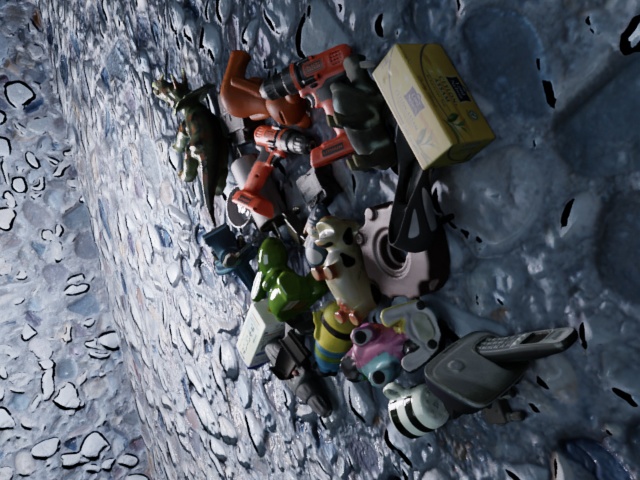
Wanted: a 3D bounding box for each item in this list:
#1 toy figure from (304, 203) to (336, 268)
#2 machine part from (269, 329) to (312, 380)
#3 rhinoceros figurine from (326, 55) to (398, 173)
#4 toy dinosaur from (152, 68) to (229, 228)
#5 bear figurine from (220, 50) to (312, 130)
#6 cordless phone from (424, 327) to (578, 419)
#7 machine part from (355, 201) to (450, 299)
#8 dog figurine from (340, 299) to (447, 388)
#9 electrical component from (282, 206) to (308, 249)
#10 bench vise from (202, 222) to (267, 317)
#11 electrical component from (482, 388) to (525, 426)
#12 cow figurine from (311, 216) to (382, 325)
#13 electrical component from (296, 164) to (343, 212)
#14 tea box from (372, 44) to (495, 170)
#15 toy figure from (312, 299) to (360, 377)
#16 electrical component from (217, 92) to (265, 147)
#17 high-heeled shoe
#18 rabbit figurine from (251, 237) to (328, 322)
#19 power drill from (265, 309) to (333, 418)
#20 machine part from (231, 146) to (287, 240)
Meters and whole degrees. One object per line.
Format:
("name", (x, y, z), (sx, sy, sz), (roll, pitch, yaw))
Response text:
("toy figure", (0.000, -0.004, 1.060), (0.058, 0.064, 0.154), (-90, -2, -47))
("machine part", (-0.064, 0.255, 1.155), (0.084, 0.039, 0.138), (45, 134, 17))
("rhinoceros figurine", (0.071, -0.201, 0.863), (0.073, 0.112, 0.190), (-172, 64, -85))
("toy dinosaur", (-0.283, -0.243, 1.306), (0.405, 0.131, 0.192), (61, 146, 26))
("bear figurine", (-0.100, -0.298, 1.083), (0.196, 0.120, 0.132), (8, 66, 27))
("cordless phone", (0.246, 0.170, 0.722), (0.088, 0.146, 0.184), (62, 146, 5))
("machine part", (0.136, 0.016, 0.901), (0.180, 0.056, 0.179), (24, 122, 47))
("dog figurine", (0.123, 0.190, 0.950), (0.108, 0.191, 0.219), (61, 177, 15))
("electrical component", (-0.039, -0.025, 1.141), (0.102, 0.045, 0.078), (48, 165, 37))
("bench vise", (-0.191, 0.064, 1.301), (0.240, 0.129, 0.224), (61, 164, -19))
("electrical component", (0.269, 0.255, 0.831), (0.094, 0.021, 0.063), (-29, 79, 54))
("cow figurine", (0.053, 0.044, 0.988), (0.085, 0.127, 0.194), (-17, 103, 56))
("electrical component", (-0.011, -0.098, 1.070), (0.119, 0.048, 0.075), (-36, 72, 51))
("tea box", (0.158, -0.190, 0.758), (0.068, 0.098, 0.169), (-45, 67, 51))
("toy figure", (0.034, 0.200, 1.089), (0.089, 0.082, 0.180), (28, 120, 33))
("electrical component", (-0.182, -0.285, 1.229), (0.115, 0.058, 0.134), (-7, 96, 57))
("high-heeled shoe", (0.122, -0.104, 0.798), (0.086, 0.145, 0.248), (-29, 80, 54))
("rabbit figurine", (-0.081, 0.079, 1.168), (0.159, 0.121, 0.170), (-55, 53, 44))
("power drill", (-0.037, 0.262, 1.219), (0.232, 0.086, 0.207), (36, 136, 42))
("machine part", (-0.135, -0.107, 1.212), (0.243, 0.079, 0.079), (62, 143, 15))
